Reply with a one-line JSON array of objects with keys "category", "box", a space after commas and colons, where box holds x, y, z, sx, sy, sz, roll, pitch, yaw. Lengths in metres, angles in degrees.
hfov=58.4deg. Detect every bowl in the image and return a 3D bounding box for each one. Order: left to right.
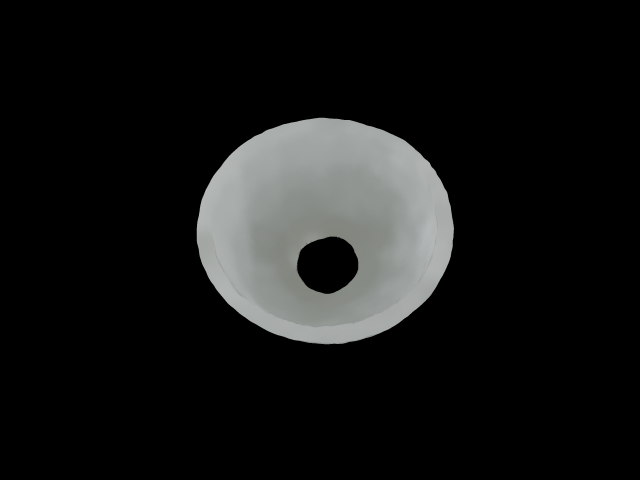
[{"category": "bowl", "box": [0.004, 0.001, 0.400, 0.167, 0.075, 0.167, 0, 63, 0]}]
